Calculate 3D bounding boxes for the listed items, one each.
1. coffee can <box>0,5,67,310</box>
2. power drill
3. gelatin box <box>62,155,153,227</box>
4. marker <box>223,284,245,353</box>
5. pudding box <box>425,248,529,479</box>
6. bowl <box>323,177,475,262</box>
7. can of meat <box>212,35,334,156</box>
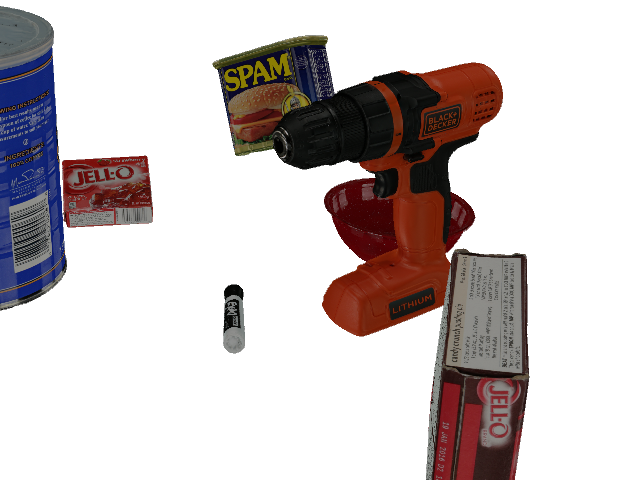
[{"bbox_3d":[-0.192,-0.046,0.576,0.103,0.140,0.103,3,27,-2],"label":"coffee can"},{"bbox_3d":[0.045,-0.027,0.756,0.184,0.188,0.057,-17,38,-30],"label":"power drill"},{"bbox_3d":[-0.219,-0.051,1.096,0.089,0.073,0.030,-3,-40,-11],"label":"gelatin box"},{"bbox_3d":[-0.078,0.068,0.964,0.020,0.020,0.121,0,19,-5],"label":"marker"},{"bbox_3d":[0.069,0.067,0.470,0.039,0.090,0.113,6,26,5],"label":"pudding box"},{"bbox_3d":[0.081,-0.013,1.145,0.162,0.055,0.162,4,25,-2],"label":"bowl"},{"bbox_3d":[-0.036,-0.123,0.920,0.102,0.084,0.057,-10,3,32],"label":"can of meat"}]
